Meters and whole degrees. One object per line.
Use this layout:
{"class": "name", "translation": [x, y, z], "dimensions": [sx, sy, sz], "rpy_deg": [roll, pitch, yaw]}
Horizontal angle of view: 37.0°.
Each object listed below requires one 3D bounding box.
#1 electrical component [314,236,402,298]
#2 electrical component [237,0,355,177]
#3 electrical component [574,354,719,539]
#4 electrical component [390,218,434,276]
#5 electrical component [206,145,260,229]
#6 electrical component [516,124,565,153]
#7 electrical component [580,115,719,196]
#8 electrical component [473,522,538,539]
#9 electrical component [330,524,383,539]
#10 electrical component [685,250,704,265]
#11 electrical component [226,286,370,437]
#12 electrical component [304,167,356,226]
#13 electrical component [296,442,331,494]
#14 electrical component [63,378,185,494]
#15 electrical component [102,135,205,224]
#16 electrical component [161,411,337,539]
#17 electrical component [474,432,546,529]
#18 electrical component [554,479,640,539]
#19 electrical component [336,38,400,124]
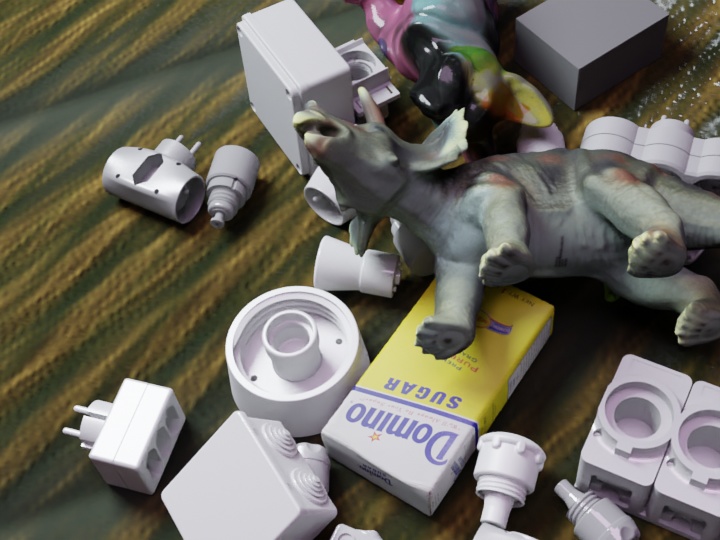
{"class": "electrical component", "translation": [0.000, 0.000, 0.850], "dimensions": [0.065, 0.044, 0.044], "rpy_deg": [10, 57, 7]}
{"class": "electrical component", "translation": [-0.053, -0.156, 0.923], "dimensions": [0.056, 0.108, 0.108], "rpy_deg": [-26, 57, -15]}
{"class": "electrical component", "translation": [0.232, 0.128, 0.723], "dimensions": [0.150, 0.061, 0.089], "rpy_deg": [21, 60, 19]}
{"class": "electrical component", "translation": [0.045, -0.031, 0.866], "dimensions": [0.040, 0.040, 0.078], "rpy_deg": [-24, 56, -10]}
{"class": "electrical component", "translation": [-0.111, -0.069, 0.910], "dimensions": [0.040, 0.040, 0.078], "rpy_deg": [6, 56, 10]}
{"class": "electrical component", "translation": [0.152, -0.108, 0.909], "dimensions": [0.040, 0.040, 0.078], "rpy_deg": [-4, 55, 3]}
{"class": "electrical component", "translation": [0.253, -0.099, 0.884], "dimensions": [0.138, 0.052, 0.073], "rpy_deg": [14, 58, 15]}
{"class": "electrical component", "translation": [0.105, 0.192, 0.681], "dimensions": [0.077, 0.079, 0.044], "rpy_deg": [21, 72, 19]}
{"class": "electrical component", "translation": [0.007, 0.221, 0.689], "dimensions": [0.100, 0.048, 0.099], "rpy_deg": [19, 59, 18]}
{"class": "electrical component", "translation": [0.249, -0.039, 0.843], "dimensions": [0.047, 0.055, 0.055], "rpy_deg": [33, 64, 29]}
{"class": "electrical component", "translation": [-0.048, 0.062, 0.799], "dimensions": [0.108, 0.060, 0.108], "rpy_deg": [-3, 55, 4]}
{"class": "electrical component", "translation": [-0.007, -0.088, 0.887], "dimensions": [0.043, 0.079, 0.077], "rpy_deg": [33, 66, 21]}
{"class": "electrical component", "translation": [-0.038, 0.154, 0.750], "dimensions": [0.035, 0.035, 0.061], "rpy_deg": [-3, 57, 4]}
{"class": "electrical component", "translation": [-0.178, 0.117, 0.783], "dimensions": [0.077, 0.047, 0.065], "rpy_deg": [11, 57, 13]}
{"class": "electrical component", "translation": [-0.167, -0.086, 0.925], "dimensions": [0.077, 0.043, 0.079], "rpy_deg": [22, 60, 20]}
{"class": "electrical component", "translation": [-0.074, 0.157, 0.721], "dimensions": [0.099, 0.048, 0.099], "rpy_deg": [-48, 57, 16]}
{"class": "electrical component", "translation": [0.098, 0.145, 0.737], "dimensions": [0.048, 0.048, 0.062], "rpy_deg": [12, 64, 14]}
{"class": "electrical component", "translation": [0.156, 0.165, 0.721], "dimensions": [0.035, 0.035, 0.061], "rpy_deg": [-35, 57, -18]}
{"class": "electrical component", "translation": [-0.002, -0.160, 0.948], "dimensions": [0.042, 0.063, 0.081], "rpy_deg": [-27, 57, -13]}
